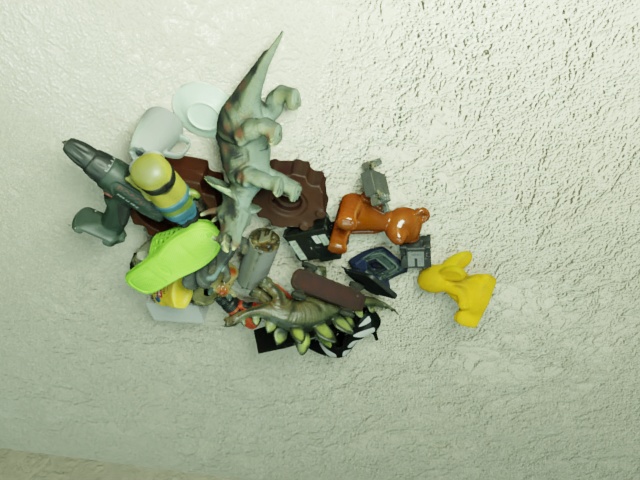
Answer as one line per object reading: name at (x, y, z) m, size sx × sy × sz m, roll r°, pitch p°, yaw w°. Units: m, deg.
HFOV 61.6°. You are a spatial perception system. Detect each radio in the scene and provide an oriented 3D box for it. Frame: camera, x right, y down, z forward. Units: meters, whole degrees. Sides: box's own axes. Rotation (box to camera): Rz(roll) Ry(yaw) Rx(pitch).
radio at (-0.059, 0.251, 1.493) m, size 0.230 × 0.073 × 0.131 m, roll -21°, pitch 166°, yaw 30°

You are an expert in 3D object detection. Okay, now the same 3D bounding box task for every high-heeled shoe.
high-heeled shoe at (0.057, 0.256, 1.518) m, size 0.249 × 0.086 × 0.145 m, roll -13°, pitch 132°, yaw 17°

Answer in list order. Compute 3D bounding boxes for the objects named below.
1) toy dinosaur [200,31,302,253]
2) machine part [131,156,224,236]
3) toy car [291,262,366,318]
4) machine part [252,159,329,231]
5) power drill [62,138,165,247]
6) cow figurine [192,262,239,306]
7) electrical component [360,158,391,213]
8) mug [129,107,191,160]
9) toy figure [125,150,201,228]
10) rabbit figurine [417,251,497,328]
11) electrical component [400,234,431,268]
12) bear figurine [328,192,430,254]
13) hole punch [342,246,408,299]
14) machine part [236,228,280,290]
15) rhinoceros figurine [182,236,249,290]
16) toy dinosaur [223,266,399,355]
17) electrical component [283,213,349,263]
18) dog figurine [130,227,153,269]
toy dinosaur at (-0.138, -0.182, 1.007) m, size 0.192 × 0.131 × 0.404 m, roll 12°, pitch 114°, yaw 20°
machine part at (-0.312, -0.092, 1.178) m, size 0.202 × 0.087 × 0.200 m, roll 10°, pitch 139°, yaw 1°
toy car at (0.020, 0.121, 1.288) m, size 0.202 × 0.089 × 0.053 m, roll 22°, pitch 167°, yaw -24°
machine part at (-0.067, -0.096, 1.153) m, size 0.179 × 0.056 × 0.179 m, roll 6°, pitch 138°, yaw 5°
power drill at (-0.433, -0.087, 1.090) m, size 0.232 × 0.086 × 0.207 m, roll 29°, pitch 127°, yaw -22°
cow figurine at (-0.270, 0.112, 1.366) m, size 0.085 × 0.127 × 0.195 m, roll 23°, pitch 141°, yaw -27°
electrical component at (0.117, -0.111, 1.078) m, size 0.045 × 0.102 × 0.078 m, roll -23°, pitch 155°, yaw 36°
mug at (-0.314, -0.188, 1.042) m, size 0.109 × 0.107 × 0.081 m, roll 30°, pitch 139°, yaw -11°
toy figure at (-0.284, -0.092, 1.012) m, size 0.089 × 0.082 × 0.180 m, roll 22°, pitch 153°, yaw 36°
rabbit figurine at (0.319, 0.109, 1.281) m, size 0.173 × 0.122 × 0.162 m, roll 21°, pitch 138°, yaw 14°
electrical component at (0.224, 0.039, 1.262) m, size 0.075 × 0.048 × 0.119 m, roll 2°, pitch 137°, yaw 9°
bear figurine at (0.128, -0.025, 1.148) m, size 0.196 × 0.132 × 0.120 m, roll 19°, pitch 138°, yaw -3°
hole punch at (0.137, 0.076, 1.305) m, size 0.142 × 0.092 × 0.116 m, roll 36°, pitch 162°, yaw -31°
machine part at (-0.153, 0.049, 1.318) m, size 0.079 × 0.079 × 0.243 m, roll 16°, pitch 139°, yaw -8°
rhinoceros figurine at (-0.251, 0.043, 1.250) m, size 0.190 × 0.112 × 0.073 m, roll -51°, pitch 144°, yaw 10°
toy dinosaur at (-0.011, 0.173, 1.344) m, size 0.471 × 0.198 × 0.105 m, roll -10°, pitch 159°, yaw -28°
electrical component at (-0.003, -0.004, 1.245) m, size 0.134 × 0.058 × 0.114 m, roll -9°, pitch 138°, yaw 20°
dog figurine at (-0.390, 0.050, 1.360) m, size 0.172 × 0.121 × 0.190 m, roll 22°, pitch 152°, yaw -11°
